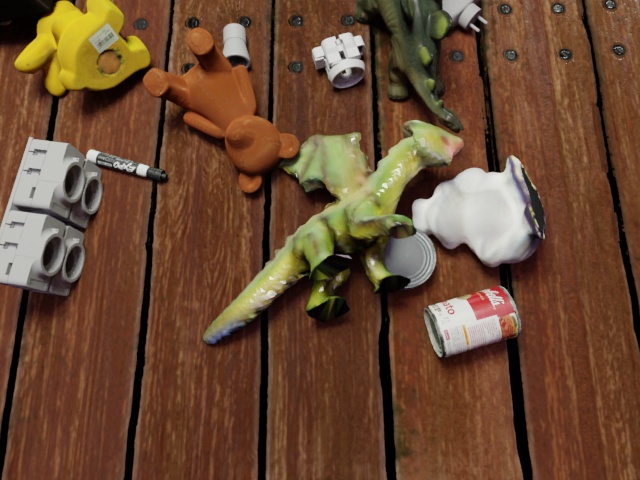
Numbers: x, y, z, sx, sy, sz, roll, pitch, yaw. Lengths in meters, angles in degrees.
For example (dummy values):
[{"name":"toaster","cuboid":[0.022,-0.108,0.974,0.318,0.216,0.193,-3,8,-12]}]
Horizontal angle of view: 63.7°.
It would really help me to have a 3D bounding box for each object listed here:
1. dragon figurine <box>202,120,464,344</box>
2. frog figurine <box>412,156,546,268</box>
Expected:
[{"name":"dragon figurine","cuboid":[0.002,-0.035,0.689,0.408,0.120,0.248,-23,52,14]},{"name":"frog figurine","cuboid":[0.211,-0.028,0.692,0.158,0.123,0.138,-21,83,33]}]
